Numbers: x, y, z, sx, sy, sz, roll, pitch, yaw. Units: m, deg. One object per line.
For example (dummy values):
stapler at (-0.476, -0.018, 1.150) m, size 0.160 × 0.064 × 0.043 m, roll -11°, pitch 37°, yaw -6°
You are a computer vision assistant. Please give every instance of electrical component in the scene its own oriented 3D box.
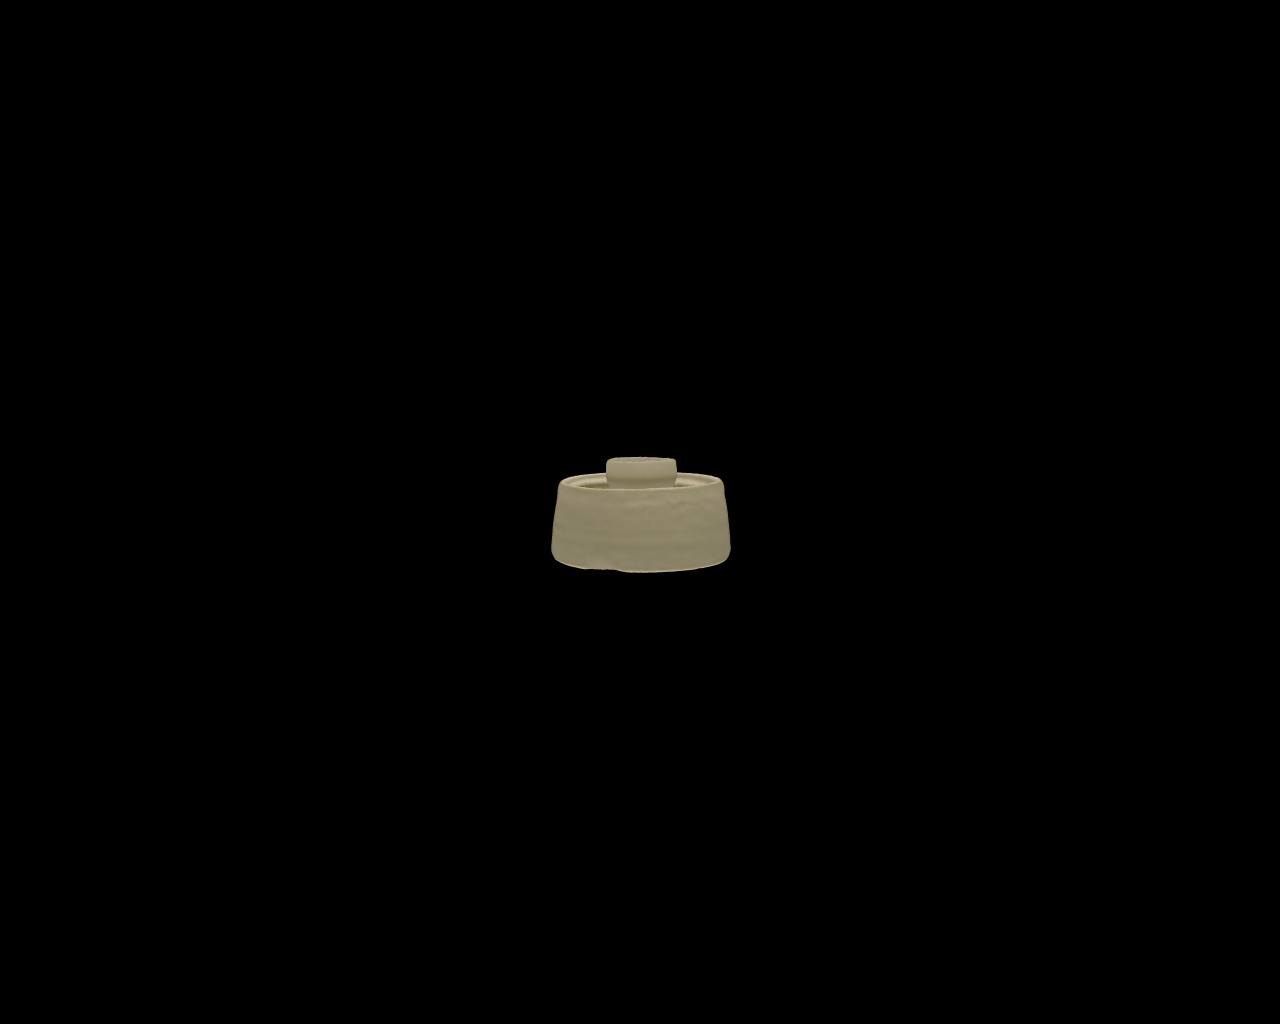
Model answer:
electrical component at (0.001, -0.003, 0.650) m, size 0.108 × 0.060 × 0.108 m, roll 0°, pitch 8°, yaw 0°
